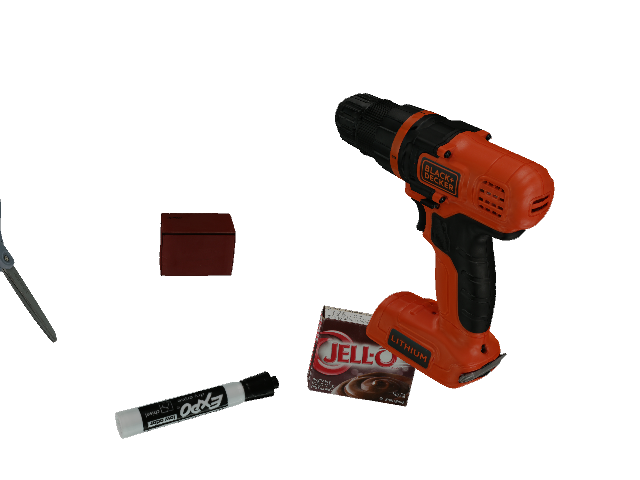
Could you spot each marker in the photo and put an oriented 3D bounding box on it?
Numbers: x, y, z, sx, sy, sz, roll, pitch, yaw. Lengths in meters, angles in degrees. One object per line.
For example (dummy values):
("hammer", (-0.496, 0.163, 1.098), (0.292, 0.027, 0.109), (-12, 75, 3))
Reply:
("marker", (-0.087, 0.117, 0.770), (0.121, 0.020, 0.020), (-13, 5, -21))

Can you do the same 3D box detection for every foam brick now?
("foam brick", (-0.132, 0.004, 1.140), (0.078, 0.051, 0.053), (0, 25, -10))

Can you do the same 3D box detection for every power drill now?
("power drill", (0.076, -0.001, 0.769), (0.057, 0.188, 0.185), (-23, 39, -34))

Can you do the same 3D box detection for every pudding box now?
("pudding box", (0.048, 0.126, 1.162), (0.113, 0.090, 0.039), (9, 24, -4))

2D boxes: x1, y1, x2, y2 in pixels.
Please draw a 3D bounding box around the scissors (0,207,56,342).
("scissors", (-0.317, 0.003, 1.073), (0.016, 0.201, 0.096), (-25, 28, 23))
